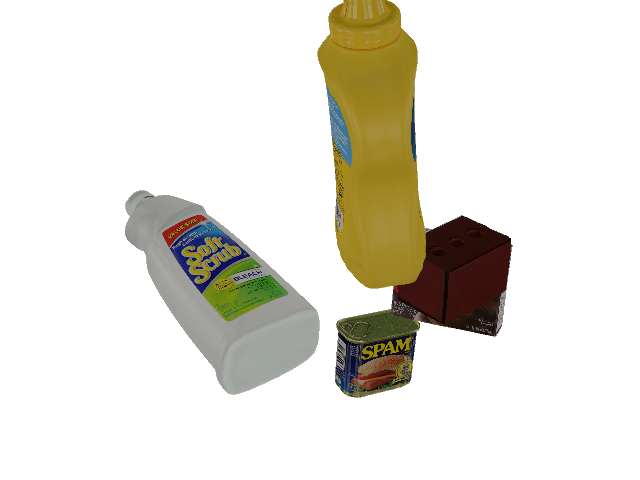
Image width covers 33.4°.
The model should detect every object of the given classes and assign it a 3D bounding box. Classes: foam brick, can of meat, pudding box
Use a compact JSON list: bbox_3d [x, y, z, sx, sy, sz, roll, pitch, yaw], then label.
[{"bbox_3d":[0.106,0.023,0.848,0.078,0.051,0.053,-25,38,-36],"label":"foam brick"},{"bbox_3d":[0.068,0.140,1.321,0.101,0.084,0.057,-9,29,-25],"label":"can of meat"},{"bbox_3d":[0.131,0.039,1.071,0.114,0.090,0.039,10,22,17],"label":"pudding box"}]

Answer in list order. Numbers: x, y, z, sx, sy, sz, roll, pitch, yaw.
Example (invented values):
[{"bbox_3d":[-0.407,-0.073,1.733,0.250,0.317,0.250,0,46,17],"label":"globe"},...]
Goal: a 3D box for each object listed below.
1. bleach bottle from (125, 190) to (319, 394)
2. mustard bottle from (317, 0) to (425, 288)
[{"bbox_3d":[-0.111,0.029,0.960,0.102,0.068,0.251,-22,43,-30],"label":"bleach bottle"},{"bbox_3d":[0.031,-0.070,0.649,0.058,0.191,0.096,-7,39,0],"label":"mustard bottle"}]
